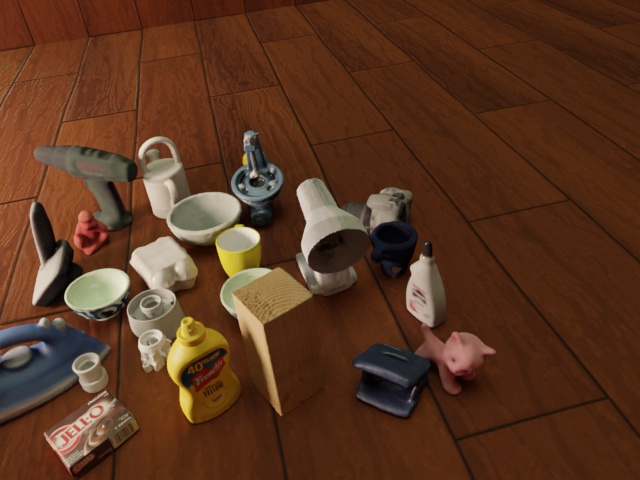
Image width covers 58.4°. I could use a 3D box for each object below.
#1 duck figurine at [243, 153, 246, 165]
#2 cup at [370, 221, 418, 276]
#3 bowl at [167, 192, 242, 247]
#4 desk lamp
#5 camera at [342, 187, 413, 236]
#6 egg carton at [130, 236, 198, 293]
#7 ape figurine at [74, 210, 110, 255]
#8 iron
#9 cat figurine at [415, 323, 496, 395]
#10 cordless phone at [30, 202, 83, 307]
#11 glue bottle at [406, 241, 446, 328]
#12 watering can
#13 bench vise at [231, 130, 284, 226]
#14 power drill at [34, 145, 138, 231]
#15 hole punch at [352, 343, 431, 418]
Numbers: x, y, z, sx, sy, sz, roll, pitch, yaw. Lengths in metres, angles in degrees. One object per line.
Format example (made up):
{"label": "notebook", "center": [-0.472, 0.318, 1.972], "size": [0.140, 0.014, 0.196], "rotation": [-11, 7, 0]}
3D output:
{"label": "duck figurine", "center": [-0.177, -0.184, 1.468], "size": [0.077, 0.086, 0.105], "rotation": [23, 46, 34]}
{"label": "cup", "center": [0.139, 0.031, 1.126], "size": [0.091, 0.095, 0.118], "rotation": [22, 45, 32]}
{"label": "bowl", "center": [-0.254, -0.035, 1.288], "size": [0.167, 0.075, 0.167], "rotation": [-4, 37, 3]}
{"label": "desk lamp", "center": [0.010, 0.004, 1.081], "size": [0.118, 0.214, 0.202], "rotation": [-16, 38, -12]}
{"label": "camera", "center": [0.122, -0.061, 1.246], "size": [0.136, 0.101, 0.143], "rotation": [9, 39, 19]}
{"label": "egg carton", "center": [-0.320, 0.055, 1.182], "size": [0.107, 0.069, 0.149], "rotation": [-28, 42, -26]}
{"label": "ape figurine", "center": [-0.523, -0.025, 1.299], "size": [0.078, 0.092, 0.076], "rotation": [-16, 38, -12]}
{"label": "iron", "center": [-0.498, 0.195, 0.960], "size": [0.259, 0.142, 0.118], "rotation": [-25, 40, -23]}
{"label": "cat figurine", "center": [0.208, 0.176, 0.903], "size": [0.067, 0.118, 0.127], "rotation": [-32, 44, -30]}
{"label": "cordless phone", "center": [-0.556, 0.028, 1.155], "size": [0.094, 0.185, 0.147], "rotation": [-15, 37, -11]}
{"label": "glue bottle", "center": [0.185, 0.071, 1.000], "size": [0.037, 0.173, 0.077], "rotation": [-30, 43, -28]}
{"label": "watering can", "center": [-0.379, -0.159, 1.372], "size": [0.172, 0.194, 0.101], "rotation": [23, 46, 33]}
{"label": "bench vise", "center": [-0.158, -0.168, 1.331], "size": [0.122, 0.220, 0.206], "rotation": [-17, 38, -14]}
{"label": "power drill", "center": [-0.528, -0.125, 1.337], "size": [0.229, 0.209, 0.075], "rotation": [0, 37, 8]}
{"label": "hole punch", "center": [0.112, 0.204, 0.901], "size": [0.108, 0.091, 0.101], "rotation": [15, 42, 26]}
